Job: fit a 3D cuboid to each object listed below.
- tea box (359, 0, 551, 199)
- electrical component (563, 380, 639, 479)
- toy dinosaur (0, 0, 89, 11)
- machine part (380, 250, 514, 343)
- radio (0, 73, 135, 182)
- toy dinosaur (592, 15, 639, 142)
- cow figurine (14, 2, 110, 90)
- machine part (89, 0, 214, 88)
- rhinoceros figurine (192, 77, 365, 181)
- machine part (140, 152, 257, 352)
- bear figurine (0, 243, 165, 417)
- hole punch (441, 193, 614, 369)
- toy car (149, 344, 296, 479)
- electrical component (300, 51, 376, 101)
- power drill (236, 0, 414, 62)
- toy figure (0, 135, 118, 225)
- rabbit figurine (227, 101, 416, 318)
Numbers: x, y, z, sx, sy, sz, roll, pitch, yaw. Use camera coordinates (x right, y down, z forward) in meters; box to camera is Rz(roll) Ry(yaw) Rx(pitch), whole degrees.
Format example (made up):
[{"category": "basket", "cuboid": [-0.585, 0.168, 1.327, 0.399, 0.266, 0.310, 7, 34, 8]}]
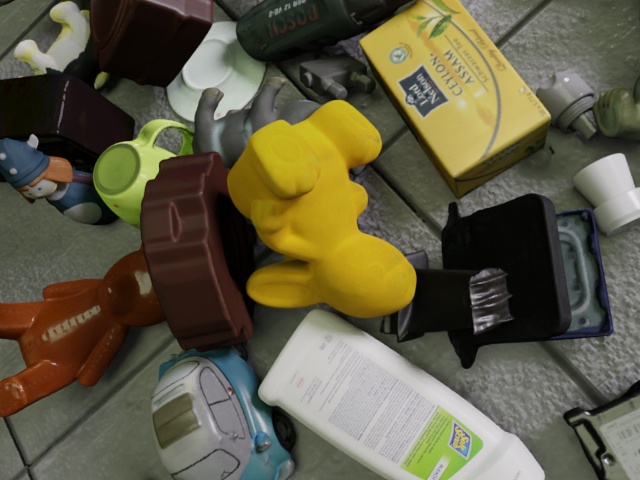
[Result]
[{"category": "tea box", "cuboid": [0.121, -0.137, 0.499, 0.098, 0.068, 0.170, -33, 70, 8]}, {"category": "electrical component", "cuboid": [0.243, 0.170, 0.395, 0.075, 0.047, 0.119, -26, 69, 12]}, {"category": "toy dinosaur", "cuboid": [-0.346, -0.360, 0.642, 0.105, 0.198, 0.471, 33, 87, 25]}, {"category": "machine part", "cuboid": [0.094, 0.047, 0.442, 0.139, 0.039, 0.084, -5, 73, 61]}, {"category": "radio", "cuboid": [-0.338, -0.120, 0.616, 0.230, 0.131, 0.073, 1, 78, 19]}, {"category": "toy dinosaur", "cuboid": [0.318, -0.194, 0.422, 0.192, 0.131, 0.404, -3, 88, -2]}, {"category": "cow figurine", "cuboid": [-0.323, -0.201, 0.666, 0.167, 0.068, 0.098, -44, 89, 6]}, {"category": "machine part", "cuboid": [-0.183, -0.287, 0.577, 0.201, 0.087, 0.201, -24, 66, 49]}, {"category": "rhinoceros figurine", "cuboid": [-0.045, -0.099, 0.543, 0.191, 0.073, 0.112, 5, 78, 20]}, {"category": "machine part", "cuboid": [-0.099, 0.009, 0.480, 0.056, 0.179, 0.179, -10, 74, 5]}, {"category": "bear figurine", "cuboid": [-0.226, 0.075, 0.536, 0.196, 0.132, 0.120, -29, 80, 16]}, {"category": "hole punch", "cuboid": [0.167, 0.030, 0.441, 0.116, 0.092, 0.142, -20, 71, 53]}, {"category": "toy car", "cuboid": [-0.100, 0.162, 0.484, 0.109, 0.103, 0.162, -30, 71, 9]}, {"category": "electrical component", "cuboid": [0.011, -0.168, 0.547, 0.063, 0.021, 0.094, -22, 47, -25]}, {"category": "power drill", "cuboid": [-0.004, -0.295, 0.529, 0.232, 0.086, 0.207, -18, 96, 38]}, {"category": "toy figure", "cuboid": [-0.273, -0.058, 0.566, 0.058, 0.154, 0.064, 38, 90, 25]}, {"category": "rabbit figurine", "cuboid": [-0.001, -0.001, 0.444, 0.173, 0.122, 0.162, 49, 128, 2]}]
